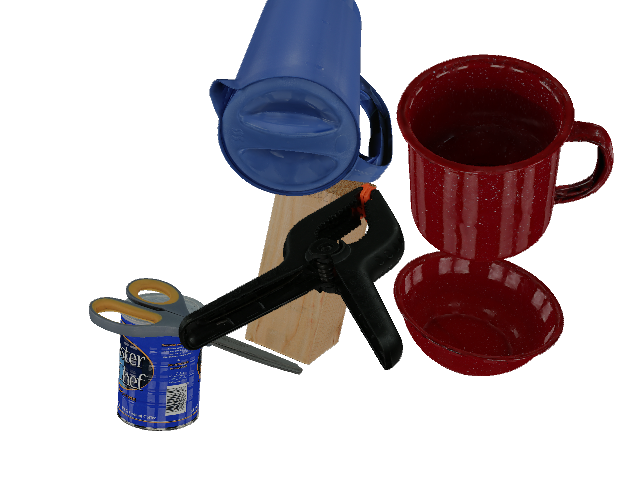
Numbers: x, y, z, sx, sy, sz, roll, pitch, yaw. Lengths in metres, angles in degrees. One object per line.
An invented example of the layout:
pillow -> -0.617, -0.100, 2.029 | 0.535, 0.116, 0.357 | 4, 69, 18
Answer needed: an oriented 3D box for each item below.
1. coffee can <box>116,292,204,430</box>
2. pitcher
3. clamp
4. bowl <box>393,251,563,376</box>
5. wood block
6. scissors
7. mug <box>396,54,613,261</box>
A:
coffee can -> -0.196, 0.147, 1.307 | 0.103, 0.140, 0.103 | 5, 17, -2
pitcher -> -0.010, -0.160, 1.069 | 0.145, 0.149, 0.242 | -10, 37, 15
clamp -> -0.004, 0.022, 0.797 | 0.165, 0.036, 0.209 | 0, 33, 17
bowl -> 0.144, 0.078, 1.012 | 0.162, 0.055, 0.162 | 6, 35, -5
wood block -> -0.013, 0.025, 1.251 | 0.090, 0.206, 0.090 | 20, 21, 19
scissors -> -0.106, 0.073, 0.962 | 0.202, 0.016, 0.096 | 11, 28, 6
mug -> 0.102, -0.043, 0.593 | 0.117, 0.093, 0.081 | -2, -41, 5
